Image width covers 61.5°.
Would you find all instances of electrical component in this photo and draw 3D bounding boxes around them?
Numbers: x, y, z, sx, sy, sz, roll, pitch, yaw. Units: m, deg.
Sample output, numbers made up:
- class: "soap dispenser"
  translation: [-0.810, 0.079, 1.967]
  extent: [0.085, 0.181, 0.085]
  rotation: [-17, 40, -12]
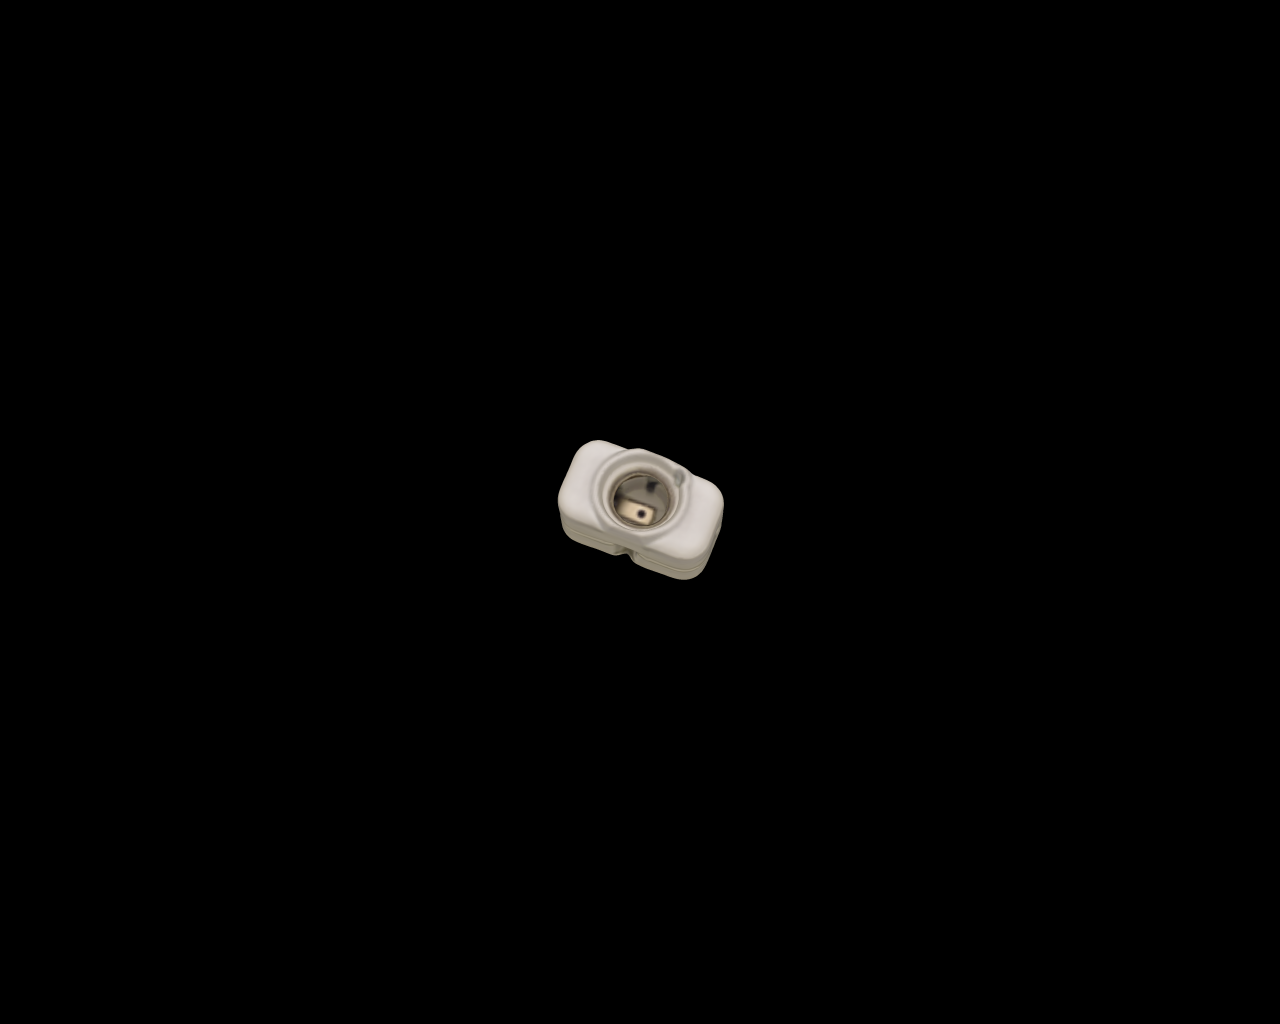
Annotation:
- class: "electrical component"
  translation: [0.001, -0.003, 0.650]
  extent: [0.095, 0.054, 0.059]
  rotation: [21, -18, 7]
